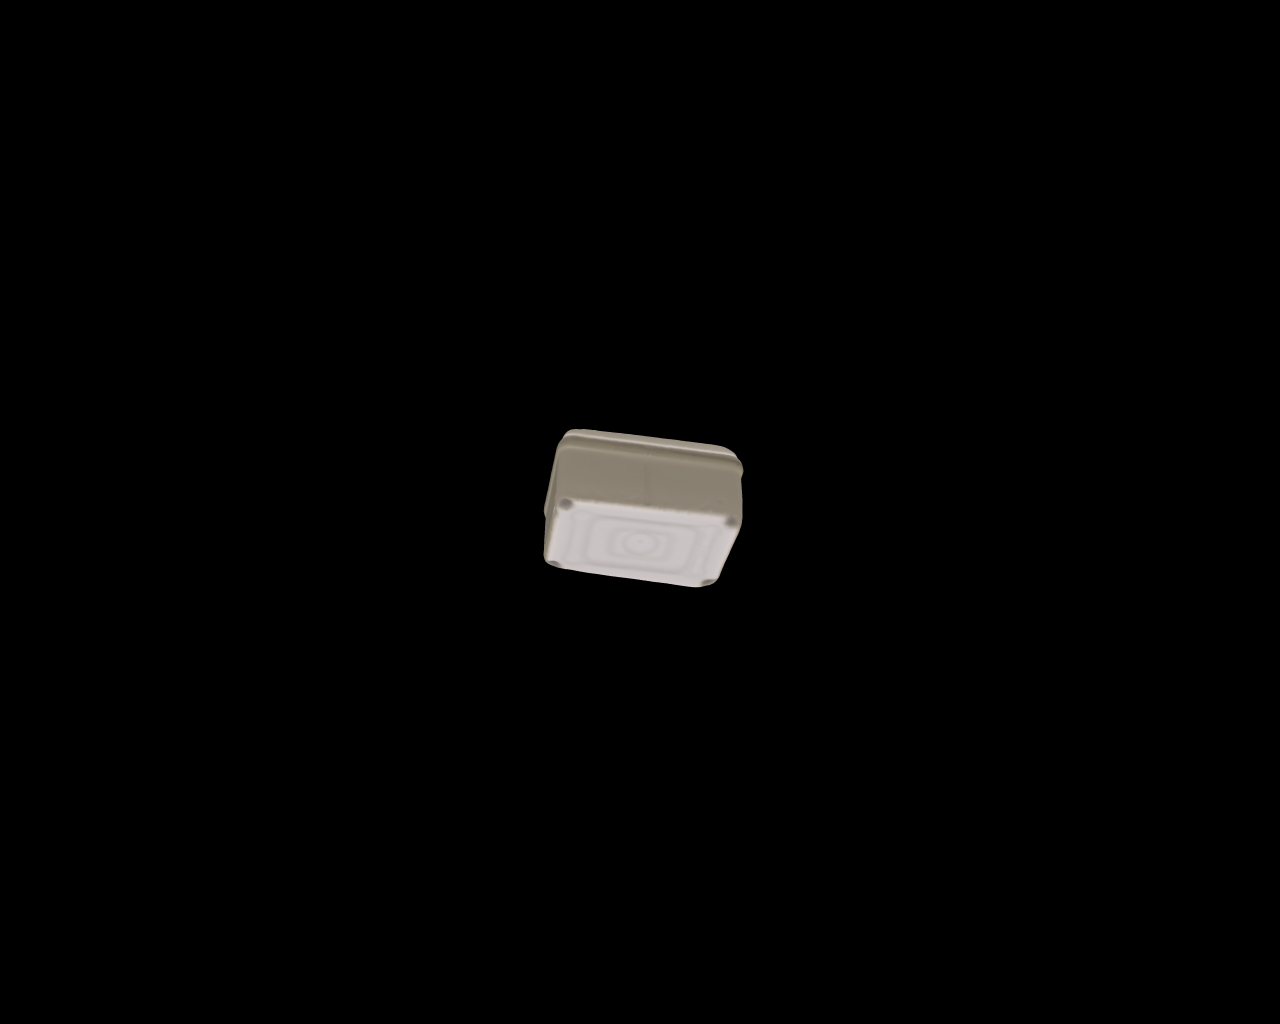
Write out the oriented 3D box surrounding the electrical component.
[{"bbox_3d":[0.001,-0.003,0.650,0.113,0.057,0.078,7,-39,-9],"label":"electrical component"}]
